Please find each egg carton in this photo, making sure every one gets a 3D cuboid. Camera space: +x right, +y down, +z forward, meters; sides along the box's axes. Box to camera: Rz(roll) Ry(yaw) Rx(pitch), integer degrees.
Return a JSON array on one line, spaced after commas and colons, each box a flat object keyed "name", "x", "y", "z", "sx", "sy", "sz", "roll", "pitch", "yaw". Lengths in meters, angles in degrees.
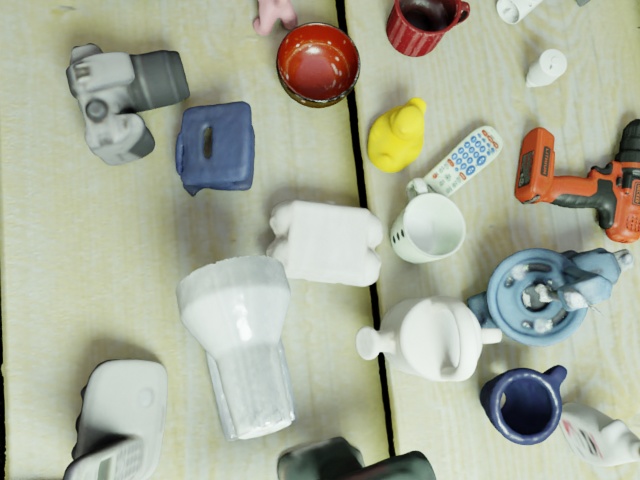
[{"name": "egg carton", "x": 0.007, "y": 0.003, "z": 0.743, "sx": 0.150, "sy": 0.069, "sz": 0.107, "roll": 6, "pitch": 81, "yaw": -6}]

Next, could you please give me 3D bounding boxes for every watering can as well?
[{"name": "watering can", "x": 0.132, "y": 0.119, "z": 0.679, "sx": 0.173, "sy": 0.194, "sz": 0.101, "roll": -24, "pitch": 85, "yaw": -10}]

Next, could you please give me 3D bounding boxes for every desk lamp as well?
[{"name": "desk lamp", "x": -0.079, "y": 0.129, "z": 0.640, "sx": 0.118, "sy": 0.213, "sz": 0.203, "roll": -14, "pitch": 84, "yaw": -9}]

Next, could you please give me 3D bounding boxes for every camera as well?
[{"name": "camera", "x": -0.234, "y": -0.184, "z": 0.722, "sx": 0.137, "sy": 0.100, "sz": 0.143, "roll": -15, "pitch": 84, "yaw": -9}]

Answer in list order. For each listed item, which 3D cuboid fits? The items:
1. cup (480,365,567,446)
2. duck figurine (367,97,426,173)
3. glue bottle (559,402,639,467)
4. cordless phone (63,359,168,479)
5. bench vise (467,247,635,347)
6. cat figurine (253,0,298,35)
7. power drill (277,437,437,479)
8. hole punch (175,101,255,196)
[{"name": "cup", "x": 0.254, "y": 0.198, "z": 0.733, "sx": 0.118, "sy": 0.095, "sz": 0.092, "roll": -39, "pitch": 88, "yaw": -11}, {"name": "duck figurine", "x": 0.109, "y": -0.145, "z": 0.769, "sx": 0.077, "sy": 0.086, "sz": 0.105, "roll": 30, "pitch": 79, "yaw": -2}, {"name": "glue bottle", "x": 0.357, "y": 0.247, "z": 0.700, "sx": 0.037, "sy": 0.173, "sz": 0.078, "roll": -28, "pitch": 86, "yaw": -10}, {"name": "cordless phone", "x": -0.227, "y": 0.207, "z": 0.624, "sx": 0.094, "sy": 0.185, "sz": 0.148, "roll": 3, "pitch": 81, "yaw": -7}, {"name": "bench vise", "x": 0.298, "y": 0.046, "z": 0.698, "sx": 0.207, "sy": 0.219, "sz": 0.121, "roll": -39, "pitch": 88, "yaw": -11}, {"name": "cat figurine", "x": -0.073, "y": -0.357, "z": 0.760, "sx": 0.067, "sy": 0.117, "sz": 0.128, "roll": -22, "pitch": 85, "yaw": -10}, {"name": "power drill", "x": 0.006, "y": 0.285, "z": 0.631, "sx": 0.230, "sy": 0.208, "sz": 0.075, "roll": -16, "pitch": 84, "yaw": -9}, {"name": "hole punch", "x": -0.133, "y": -0.117, "z": 0.731, "sx": 0.101, "sy": 0.091, "sz": 0.109, "roll": 1, "pitch": 82, "yaw": -7}]
